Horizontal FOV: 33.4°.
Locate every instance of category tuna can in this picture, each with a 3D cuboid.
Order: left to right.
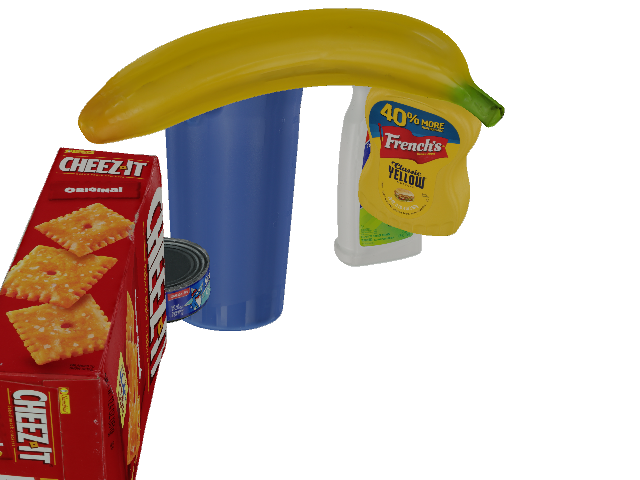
[{"bbox_3d":[-0.132,0.032,0.868,0.086,0.034,0.086,0,29,0],"label":"tuna can"}]

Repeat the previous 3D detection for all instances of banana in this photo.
[{"bbox_3d":[-0.014,-0.080,0.504,0.197,0.037,0.069,-5,43,-8],"label":"banana"}]

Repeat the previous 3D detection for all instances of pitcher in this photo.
[{"bbox_3d":[-0.081,-0.044,1.038,0.149,0.243,0.145,-2,15,-17],"label":"pitcher"}]

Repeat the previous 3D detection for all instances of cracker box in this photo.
[{"bbox_3d":[-0.135,0.069,0.618,0.072,0.164,0.213,4,34,-2],"label":"cracker box"}]

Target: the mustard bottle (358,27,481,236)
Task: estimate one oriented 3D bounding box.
[{"bbox_3d":[0.084,-0.092,0.885,0.096,0.192,0.058,21,48,18],"label":"mustard bottle"}]

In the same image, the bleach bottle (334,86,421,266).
[{"bbox_3d":[0.060,-0.101,1.180,0.102,0.251,0.068,-10,24,-13],"label":"bleach bottle"}]
